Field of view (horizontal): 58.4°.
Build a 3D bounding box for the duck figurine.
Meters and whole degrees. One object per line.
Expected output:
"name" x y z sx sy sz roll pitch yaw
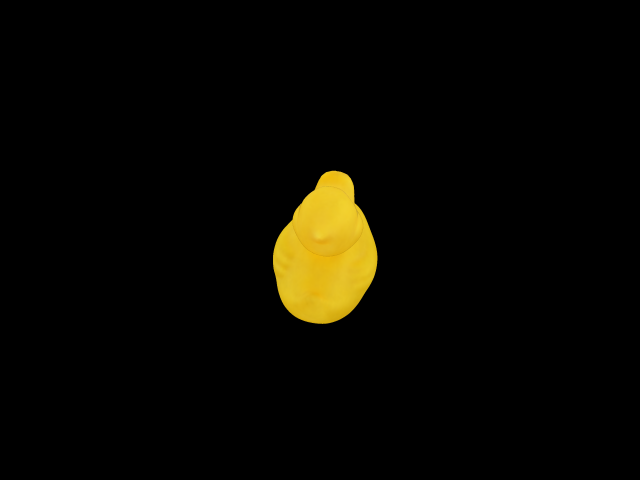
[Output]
"duck figurine" 0.004 0.001 0.400 0.077 0.086 0.104 11 66 5
